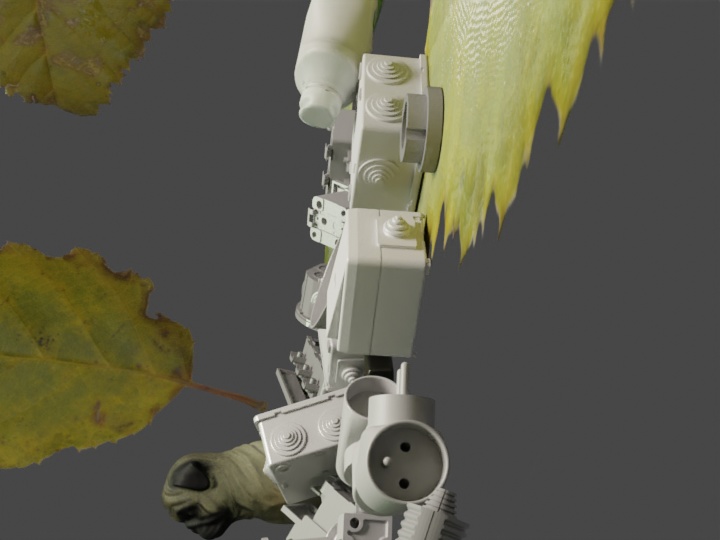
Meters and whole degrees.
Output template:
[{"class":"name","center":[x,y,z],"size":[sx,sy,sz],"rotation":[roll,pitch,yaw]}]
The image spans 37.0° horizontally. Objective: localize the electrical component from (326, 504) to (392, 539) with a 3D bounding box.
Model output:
[{"class":"electrical component","center":[-0.001,0.209,0.813],"size":[0.055,0.048,0.066],"rotation":[125,149,-69]}]

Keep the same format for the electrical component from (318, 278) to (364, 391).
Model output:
[{"class":"electrical component","center":[-0.003,0.059,0.924],"size":[0.061,0.061,0.096],"rotation":[97,167,-46]}]

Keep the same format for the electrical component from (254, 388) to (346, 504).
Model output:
[{"class":"electrical component","center":[-0.034,0.150,0.903],"size":[0.099,0.100,0.048],"rotation":[76,176,-55]}]

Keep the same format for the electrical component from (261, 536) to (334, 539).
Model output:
[{"class":"electrical component","center":[-0.023,0.274,0.706],"size":[0.186,0.060,0.105],"rotation":[-121,33,-62]}]

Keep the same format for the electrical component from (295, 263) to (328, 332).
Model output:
[{"class":"electrical component","center":[-0.020,0.030,1.046],"size":[0.080,0.080,0.051],"rotation":[-96,16,-70]}]

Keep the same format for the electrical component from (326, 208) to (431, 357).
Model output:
[{"class":"electrical component","center":[0.011,0.003,0.716],"size":[0.061,0.061,0.096],"rotation":[-91,6,-53]}]

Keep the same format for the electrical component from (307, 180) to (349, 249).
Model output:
[{"class":"electrical component","center":[-0.005,-0.043,0.895],"size":[0.081,0.064,0.042],"rotation":[24,119,41]}]

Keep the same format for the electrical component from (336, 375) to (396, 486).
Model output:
[{"class":"electrical component","center":[0.007,0.130,0.764],"size":[0.079,0.044,0.077],"rotation":[-90,6,-50]}]

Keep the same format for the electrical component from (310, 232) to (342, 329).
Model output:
[{"class":"electrical component","center":[0.000,0.000,0.816],"size":[0.099,0.064,0.099],"rotation":[-171,90,-89]}]

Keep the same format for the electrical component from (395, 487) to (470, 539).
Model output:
[{"class":"electrical component","center":[0.025,0.135,0.468],"size":[0.043,0.043,0.081],"rotation":[111,179,-78]}]

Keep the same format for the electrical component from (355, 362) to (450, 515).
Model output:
[{"class":"electrical component","center":[0.022,0.091,0.586],"size":[0.077,0.043,0.079],"rotation":[106,168,-73]}]

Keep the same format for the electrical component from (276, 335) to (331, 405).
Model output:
[{"class":"electrical component","center":[-0.030,0.109,1.007],"size":[0.121,0.079,0.063],"rotation":[-132,57,-73]}]

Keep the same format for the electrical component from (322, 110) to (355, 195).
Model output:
[{"class":"electrical component","center":[-0.002,-0.095,1.007],"size":[0.121,0.063,0.078],"rotation":[99,174,-55]}]

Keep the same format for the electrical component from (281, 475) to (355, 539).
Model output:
[{"class":"electrical component","center":[-0.019,0.207,0.878],"size":[0.042,0.081,0.063],"rotation":[13,-71,-59]}]

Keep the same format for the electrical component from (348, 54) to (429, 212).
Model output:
[{"class":"electrical component","center":[0.020,-0.098,0.780],"size":[0.099,0.048,0.099],"rotation":[99,174,-48]}]

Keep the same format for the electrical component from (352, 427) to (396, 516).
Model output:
[{"class":"electrical component","center":[0.015,0.122,0.692],"size":[0.078,0.040,0.040],"rotation":[-92,7,-57]}]
